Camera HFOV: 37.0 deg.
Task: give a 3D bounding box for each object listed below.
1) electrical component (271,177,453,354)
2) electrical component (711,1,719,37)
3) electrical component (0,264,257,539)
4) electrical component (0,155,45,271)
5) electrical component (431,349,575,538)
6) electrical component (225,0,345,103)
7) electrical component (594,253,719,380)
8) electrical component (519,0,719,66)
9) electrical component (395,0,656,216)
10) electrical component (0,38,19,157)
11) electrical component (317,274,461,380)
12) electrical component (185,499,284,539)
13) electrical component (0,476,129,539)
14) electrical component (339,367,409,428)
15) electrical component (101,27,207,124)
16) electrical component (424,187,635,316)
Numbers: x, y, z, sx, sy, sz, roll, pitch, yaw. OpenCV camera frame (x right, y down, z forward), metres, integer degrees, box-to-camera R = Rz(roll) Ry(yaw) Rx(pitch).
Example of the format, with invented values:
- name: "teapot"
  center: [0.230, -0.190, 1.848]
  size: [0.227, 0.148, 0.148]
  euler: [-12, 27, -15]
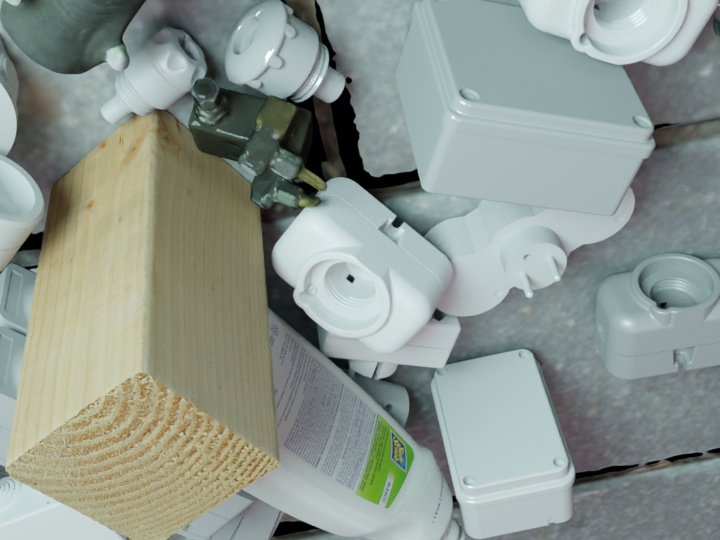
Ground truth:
- name: "electrical component"
  center: [0.000, 0.000, 0.626]
  size: [0.095, 0.059, 0.053]
  euler: [39, 127, -4]
- name: "electrical component"
  center: [0.210, -0.137, 0.576]
  size: [0.062, 0.048, 0.048]
  euler: [16, 127, -14]
- name: "electrical component"
  center: [-0.152, 0.082, 0.669]
  size: [0.186, 0.105, 0.060]
  euler: [31, 120, -31]
- name: "electrical component"
  center: [-0.232, -0.036, 0.516]
  size: [0.138, 0.052, 0.073]
  euler: [28, 122, -29]
- name: "electrical component"
  center: [0.096, 0.116, 0.734]
  size: [0.078, 0.113, 0.057]
  euler: [-12, 133, 1]
- name: "electrical component"
  center: [-0.036, -0.108, 0.562]
  size: [0.062, 0.048, 0.048]
  euler: [25, 123, -37]
- name: "electrical component"
  center: [0.208, 0.029, 0.715]
  size: [0.095, 0.053, 0.059]
  euler: [-9, 132, -1]
- name: "electrical component"
  center: [0.129, -0.144, 0.546]
  size: [0.095, 0.059, 0.053]
  euler: [12, 128, -19]
- name: "electrical component"
  center: [0.081, -0.086, 0.557]
  size: [0.109, 0.108, 0.056]
  euler: [6, 132, -14]
- name: "electrical component"
  center: [-0.213, -0.089, 0.544]
  size: [0.080, 0.051, 0.080]
  euler: [-5, 132, -5]
- name: "electrical component"
  center: [0.012, 0.044, 0.701]
  size: [0.083, 0.047, 0.075]
  euler: [7, 130, -15]
- name: "electrical component"
  center: [-0.090, 0.165, 0.782]
  size: [0.062, 0.061, 0.096]
  euler: [11, 128, -19]
- name: "electrical component"
  center: [-0.219, 0.183, 0.785]
  size: [0.100, 0.048, 0.099]
  euler: [-22, 131, 10]
- name: "electrical component"
  center: [-0.017, 0.106, 0.747]
  size: [0.077, 0.044, 0.079]
  euler: [19, 113, -24]
- name: "electrical component"
  center: [-0.111, -0.098, 0.564]
  size: [0.061, 0.035, 0.035]
  euler: [-34, 128, 23]
- name: "electrical component"
  center: [0.102, -0.013, 0.647]
  size: [0.138, 0.073, 0.052]
  euler: [-33, 128, 19]
